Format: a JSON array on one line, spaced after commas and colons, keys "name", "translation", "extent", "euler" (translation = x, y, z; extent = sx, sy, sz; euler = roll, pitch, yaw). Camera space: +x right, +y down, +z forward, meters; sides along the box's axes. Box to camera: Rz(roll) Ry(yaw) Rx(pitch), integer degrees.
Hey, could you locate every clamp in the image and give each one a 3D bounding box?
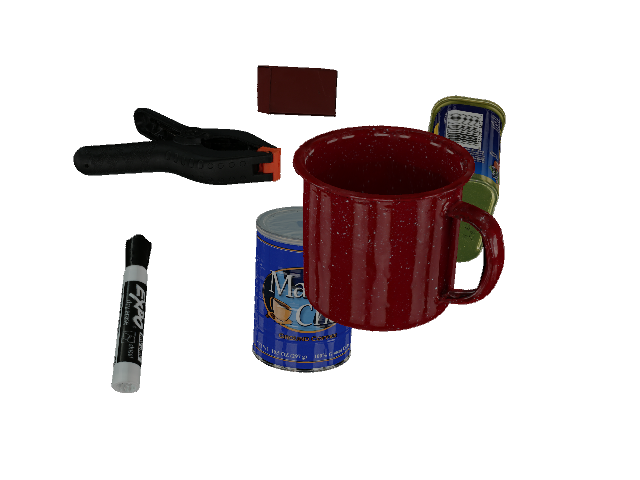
[{"name": "clamp", "translation": [-0.120, -0.073, 0.910], "extent": [0.172, 0.039, 0.120], "euler": [12, 35, 26]}]

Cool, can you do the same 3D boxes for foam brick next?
[{"name": "foam brick", "translation": [-0.026, -0.163, 1.163], "extent": [0.078, 0.051, 0.053], "euler": [0, 11, -18]}]

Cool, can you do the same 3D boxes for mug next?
[{"name": "mug", "translation": [0.042, -0.003, 0.556], "extent": [0.117, 0.081, 0.093], "euler": [18, 32, 29]}]

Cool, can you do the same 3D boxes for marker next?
[{"name": "marker", "translation": [-0.132, 0.049, 0.751], "extent": [0.020, 0.121, 0.020], "euler": [-1, -33, -1]}]

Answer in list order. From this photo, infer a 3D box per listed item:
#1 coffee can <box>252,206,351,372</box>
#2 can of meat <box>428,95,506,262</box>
[{"name": "coffee can", "translation": [-0.016, 0.047, 1.074], "extent": [0.103, 0.140, 0.103], "euler": [3, 20, -1]}, {"name": "can of meat", "translation": [0.106, -0.044, 0.818], "extent": [0.057, 0.084, 0.102], "euler": [9, -40, 2]}]
